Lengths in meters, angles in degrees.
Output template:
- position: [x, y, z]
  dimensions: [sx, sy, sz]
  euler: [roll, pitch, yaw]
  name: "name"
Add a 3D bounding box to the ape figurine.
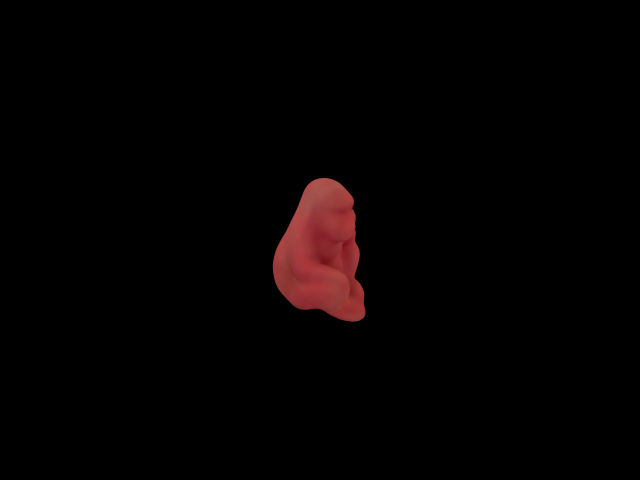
- position: [0.004, 0.001, 0.400]
  dimensions: [0.076, 0.092, 0.078]
  euler: [17, 36, 25]
  name: "ape figurine"
